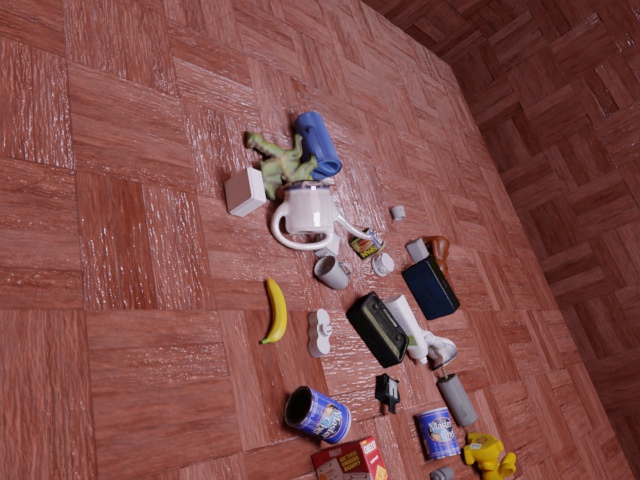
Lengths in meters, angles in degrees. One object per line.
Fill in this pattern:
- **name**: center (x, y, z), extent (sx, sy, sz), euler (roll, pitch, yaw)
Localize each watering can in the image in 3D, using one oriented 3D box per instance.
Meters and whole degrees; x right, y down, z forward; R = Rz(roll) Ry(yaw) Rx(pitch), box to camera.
- **watering can**: center (0.005, -0.083, 1.644), extent (0.348, 0.103, 0.225), euler (-3, 85, -24)

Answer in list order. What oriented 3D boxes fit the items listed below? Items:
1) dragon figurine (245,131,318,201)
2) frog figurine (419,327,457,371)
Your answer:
- **dragon figurine**: center (-0.110, -0.203, 1.709), extent (0.246, 0.120, 0.411), euler (-32, 88, -38)
- **frog figurine**: center (0.414, 0.378, 1.867), extent (0.161, 0.123, 0.136), euler (58, 1, 15)
